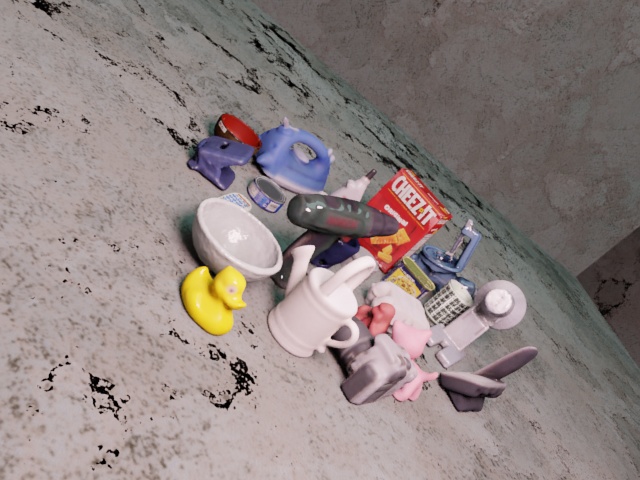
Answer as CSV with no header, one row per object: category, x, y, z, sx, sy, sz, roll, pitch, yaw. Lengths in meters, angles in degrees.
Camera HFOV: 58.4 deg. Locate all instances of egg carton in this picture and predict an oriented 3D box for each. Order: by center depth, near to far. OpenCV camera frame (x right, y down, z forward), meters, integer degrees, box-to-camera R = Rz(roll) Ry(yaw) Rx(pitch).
egg carton,0.165,0.155,1.220,0.151,0.069,0.107,33,25,-24

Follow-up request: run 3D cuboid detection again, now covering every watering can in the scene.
watering can,0.007,0.086,0.915,0.173,0.193,0.101,44,23,0

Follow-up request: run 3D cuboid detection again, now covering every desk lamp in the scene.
desk lamp,0.368,0.184,1.321,0.117,0.213,0.204,52,24,19

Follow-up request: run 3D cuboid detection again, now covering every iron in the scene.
iron,-0.044,-0.200,1.388,0.259,0.141,0.118,20,32,-44

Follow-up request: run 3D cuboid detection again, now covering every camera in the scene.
camera,0.089,0.195,0.984,0.144,0.100,0.136,9,41,-54

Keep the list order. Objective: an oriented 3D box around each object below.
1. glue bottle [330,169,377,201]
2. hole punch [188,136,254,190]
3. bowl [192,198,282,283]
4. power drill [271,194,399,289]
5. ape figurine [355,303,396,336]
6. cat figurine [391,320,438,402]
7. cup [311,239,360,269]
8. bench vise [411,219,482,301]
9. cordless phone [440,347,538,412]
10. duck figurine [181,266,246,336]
glue bottle,0.075,-0.110,1.392,0.078,0.173,0.037,35,24,-20
hole punch,-0.196,-0.169,1.148,0.101,0.091,0.108,38,23,-13
bowl,-0.147,0.014,0.938,0.168,0.074,0.167,36,24,-18
power drill,0.010,0.004,1.042,0.231,0.208,0.075,21,32,-43
ape figurine,0.106,0.153,1.096,0.076,0.092,0.078,38,23,-15
cat figurine,0.166,0.215,1.056,0.067,0.117,0.127,10,40,-53
cup,0.015,0.018,1.172,0.091,0.094,0.118,51,24,17
bench vise,0.363,0.059,1.517,0.208,0.219,0.121,37,24,-17
cordless phone,0.352,0.269,1.185,0.148,0.185,0.094,14,37,-50
duck figurine,-0.145,0.073,0.825,0.104,0.086,0.078,54,25,22
